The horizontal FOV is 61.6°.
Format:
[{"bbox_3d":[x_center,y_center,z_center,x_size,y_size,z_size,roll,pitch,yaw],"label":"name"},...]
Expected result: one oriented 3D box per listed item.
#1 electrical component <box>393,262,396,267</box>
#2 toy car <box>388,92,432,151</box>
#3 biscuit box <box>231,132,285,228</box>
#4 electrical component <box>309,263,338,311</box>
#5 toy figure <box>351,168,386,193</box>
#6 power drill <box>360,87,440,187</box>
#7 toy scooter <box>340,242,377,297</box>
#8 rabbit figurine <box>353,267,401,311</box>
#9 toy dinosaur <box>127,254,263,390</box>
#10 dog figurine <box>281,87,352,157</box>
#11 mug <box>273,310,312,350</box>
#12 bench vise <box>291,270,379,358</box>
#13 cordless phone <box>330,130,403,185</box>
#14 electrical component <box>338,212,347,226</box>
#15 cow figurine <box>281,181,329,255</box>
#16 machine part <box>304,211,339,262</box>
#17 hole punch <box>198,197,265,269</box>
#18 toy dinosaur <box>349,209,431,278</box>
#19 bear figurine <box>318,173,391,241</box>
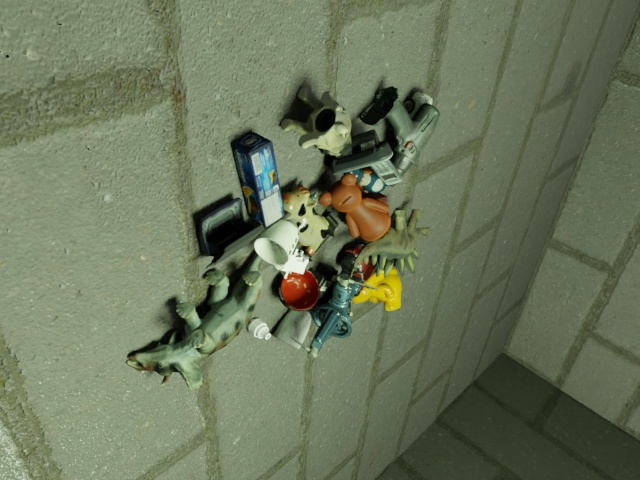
[{"bbox_3d":[0.219,0.050,1.701,0.119,0.075,0.047,-3,121,-47],"label":"electrical component"},{"bbox_3d":[0.241,-0.299,1.450,0.073,0.056,0.201,-4,120,-51],"label":"toy car"},{"bbox_3d":[-0.126,-0.123,1.116,0.059,0.063,0.202,-37,142,-27],"label":"biscuit box"},{"bbox_3d":[-0.001,0.133,1.501,0.134,0.058,0.114,-59,149,3],"label":"electrical component"},{"bbox_3d":[0.121,-0.161,1.412,0.154,0.058,0.064,11,83,-53],"label":"toy figure"},{"bbox_3d":[0.192,-0.265,1.346,0.207,0.086,0.232,34,95,-37],"label":"power drill"},{"bbox_3d":[0.122,0.070,1.592,0.135,0.075,0.183,-47,144,-31],"label":"toy scooter"},{"bbox_3d":[0.172,0.151,1.697,0.173,0.122,0.162,-6,122,-28],"label":"rabbit figurine"},{"bbox_3d":[-0.224,0.177,1.204,0.405,0.131,0.192,-41,156,-31],"label":"toy dinosaur"},{"bbox_3d":[0.036,-0.225,1.150,0.121,0.172,0.190,-52,141,12],"label":"dog figurine"},{"bbox_3d":[-0.063,0.243,1.494,0.107,0.081,0.109,-61,143,-10],"label":"mug"},{"bbox_3d":[0.035,0.204,1.428,0.240,0.129,0.223,-54,172,-39],"label":"bench vise"},{"bbox_3d":[0.119,-0.177,1.319,0.184,0.147,0.089,38,43,-56],"label":"cordless phone"},{"bbox_3d":[0.081,-0.085,1.434,0.078,0.045,0.102,-20,132,-41],"label":"electrical component"},{"bbox_3d":[-0.040,-0.054,1.268,0.127,0.086,0.194,-50,145,0],"label":"cow figurine"},{"bbox_3d":[-0.003,-0.004,1.401,0.139,0.039,0.084,-53,152,-9],"label":"machine part"},{"bbox_3d":[-0.193,-0.015,1.114,0.142,0.092,0.116,-39,178,-34],"label":"hole punch"},{"bbox_3d":[0.210,0.009,1.548,0.471,0.105,0.198,-8,91,-51],"label":"toy dinosaur"},{"bbox_3d":[0.084,-0.086,1.334,0.120,0.132,0.195,-45,114,11],"label":"bear figurine"}]
